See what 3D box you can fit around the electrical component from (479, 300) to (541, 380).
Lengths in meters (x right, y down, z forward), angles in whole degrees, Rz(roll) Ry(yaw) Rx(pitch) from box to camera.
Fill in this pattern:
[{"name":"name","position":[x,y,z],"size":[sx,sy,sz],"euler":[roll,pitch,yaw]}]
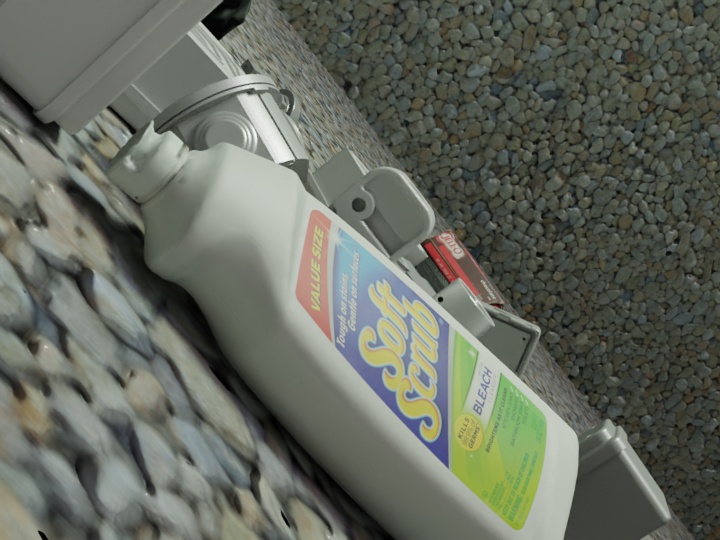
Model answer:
[{"name":"electrical component","position":[0.098,0.077,0.857],"size":[0.062,0.096,0.061],"euler":[24,4,9]}]

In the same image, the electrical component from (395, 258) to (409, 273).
[{"name":"electrical component","position":[0.000,0.000,0.745],"size":[0.045,0.055,0.045],"euler":[51,8,-10]}]

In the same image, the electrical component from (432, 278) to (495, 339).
[{"name":"electrical component","position":[0.064,0.060,0.769],"size":[0.079,0.077,0.043],"euler":[54,8,5]}]

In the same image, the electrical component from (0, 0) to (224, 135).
[{"name":"electrical component","position":[-0.106,-0.121,0.458],"size":[0.057,0.113,0.078],"euler":[45,10,-27]}]

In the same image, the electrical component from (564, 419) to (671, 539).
[{"name":"electrical component","position":[0.106,0.133,0.581],"size":[0.056,0.109,0.109],"euler":[57,9,12]}]

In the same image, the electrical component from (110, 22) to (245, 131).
[{"name":"electrical component","position":[-0.111,-0.113,0.599],"size":[0.113,0.057,0.078],"euler":[45,11,-44]}]

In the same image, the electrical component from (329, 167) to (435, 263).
[{"name":"electrical component","position":[-0.001,-0.021,0.684],"size":[0.053,0.095,0.059],"euler":[53,8,0]}]

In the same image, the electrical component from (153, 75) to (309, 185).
[{"name":"electrical component","position":[-0.066,-0.054,0.519],"size":[0.051,0.080,0.080],"euler":[60,9,10]}]

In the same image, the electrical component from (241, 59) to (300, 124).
[{"name":"electrical component","position":[-0.085,-0.145,0.936],"size":[0.055,0.048,0.066],"euler":[35,18,-43]}]

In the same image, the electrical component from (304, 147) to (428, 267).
[{"name":"electrical component","position":[0.000,-0.042,0.928],"size":[0.078,0.057,0.113],"euler":[46,10,-40]}]
